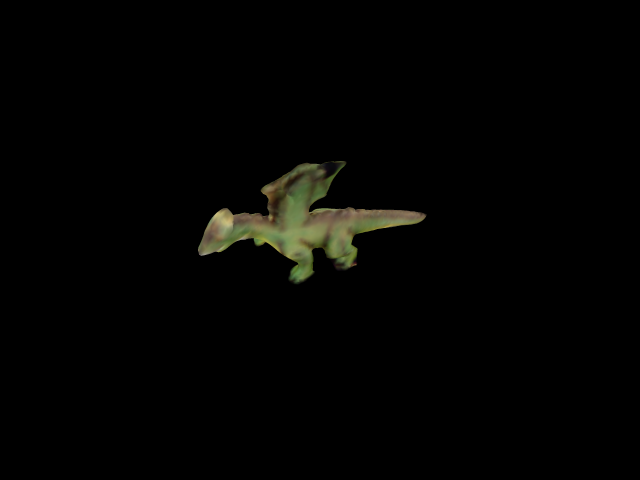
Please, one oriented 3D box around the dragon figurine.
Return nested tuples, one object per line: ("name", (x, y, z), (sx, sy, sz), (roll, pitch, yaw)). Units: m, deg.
("dragon figurine", (0.003, -0.043, 0.850), (0.411, 0.124, 0.238), (-18, -27, -10))
